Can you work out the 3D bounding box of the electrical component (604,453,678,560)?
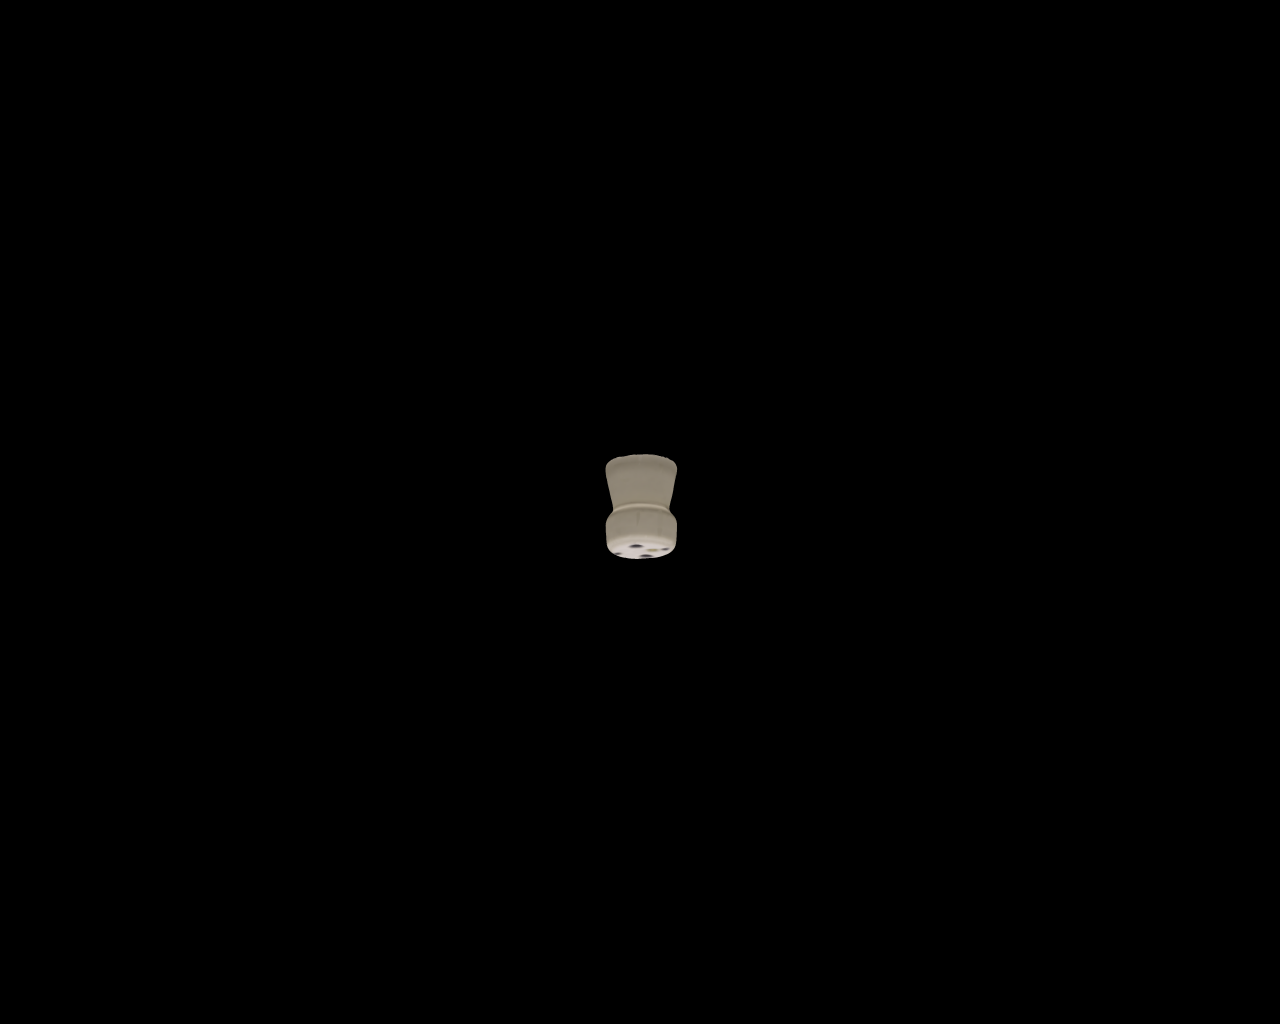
[{"bbox_3d":[0.001,-0.003,0.650,0.045,0.055,0.044,0,-18,0],"label":"electrical component"}]
